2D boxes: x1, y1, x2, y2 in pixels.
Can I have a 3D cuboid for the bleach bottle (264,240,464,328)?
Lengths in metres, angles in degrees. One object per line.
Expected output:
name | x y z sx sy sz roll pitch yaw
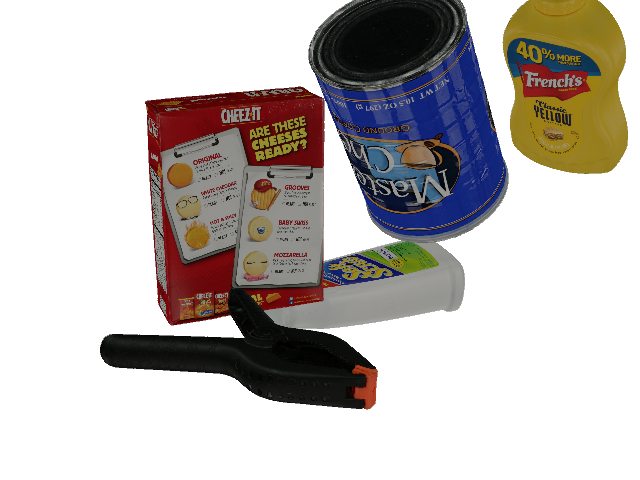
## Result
bleach bottle | 0.029 0.059 1.181 0.250 0.068 0.103 -12 32 -25

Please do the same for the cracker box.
cracker box | -0.082 -0.036 1.049 0.164 0.214 0.072 -8 21 -20

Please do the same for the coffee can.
coffee can | 0.062 -0.082 0.709 0.103 0.102 0.140 0 -42 24

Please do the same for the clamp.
clamp | -0.042 0.084 0.836 0.210 0.036 0.164 11 20 27

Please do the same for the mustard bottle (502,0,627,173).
mustard bottle | 0.194 -0.141 0.850 0.096 0.058 0.191 21 -33 31
